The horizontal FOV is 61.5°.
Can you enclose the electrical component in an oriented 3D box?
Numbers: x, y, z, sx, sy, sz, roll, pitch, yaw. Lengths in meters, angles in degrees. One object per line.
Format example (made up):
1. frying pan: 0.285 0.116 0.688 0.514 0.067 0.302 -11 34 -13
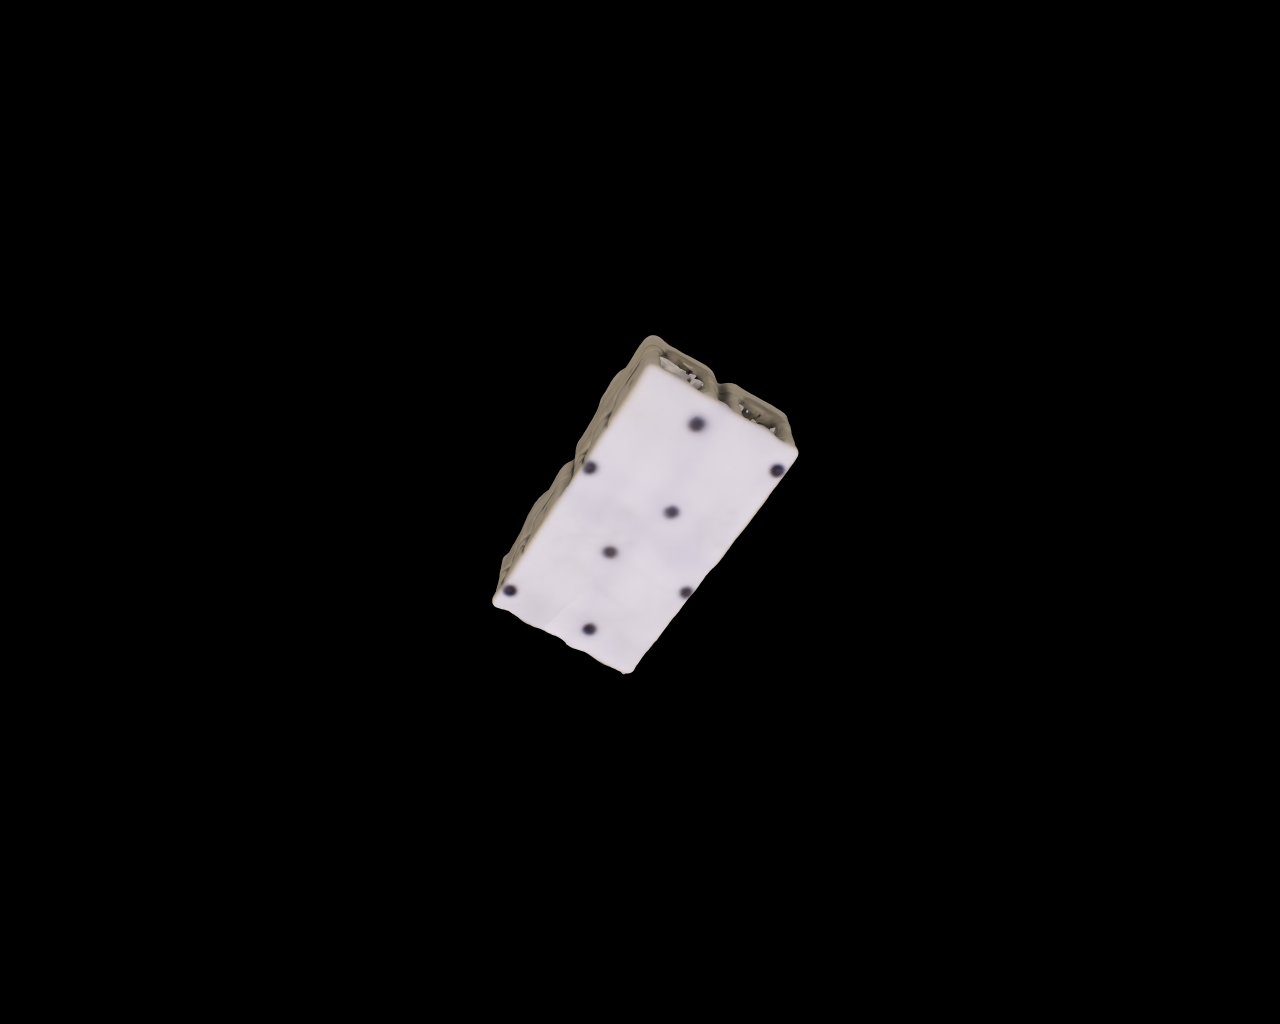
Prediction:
1. electrical component: 0.001 -0.003 0.650 0.105 0.186 0.060 29 24 -14
